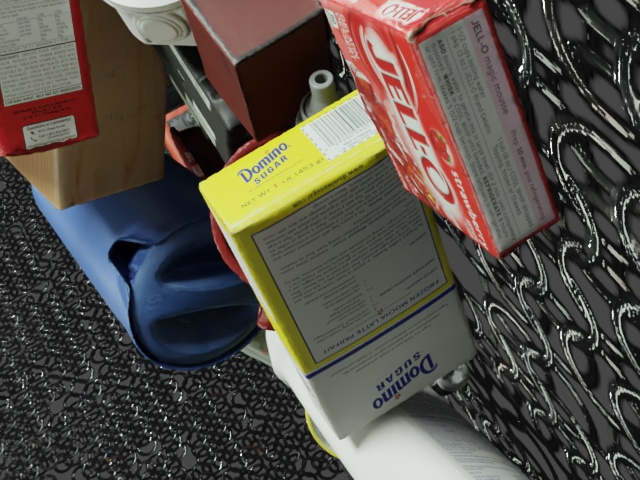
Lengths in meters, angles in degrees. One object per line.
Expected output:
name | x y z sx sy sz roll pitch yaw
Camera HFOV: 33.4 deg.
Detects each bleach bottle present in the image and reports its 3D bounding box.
bleach bottle | 0.044 0.109 0.632 0.102 0.068 0.251 23 -164 -44

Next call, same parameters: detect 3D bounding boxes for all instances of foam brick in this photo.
foam brick | -0.028 -0.095 0.523 0.053 0.051 0.078 54 171 20

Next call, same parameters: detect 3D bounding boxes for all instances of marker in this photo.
marker | 0.077 0.092 0.689 0.020 0.020 0.121 57 172 10

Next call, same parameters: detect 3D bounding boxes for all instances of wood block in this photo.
wood block | -0.162 -0.138 0.719 0.091 0.090 0.206 39 136 36

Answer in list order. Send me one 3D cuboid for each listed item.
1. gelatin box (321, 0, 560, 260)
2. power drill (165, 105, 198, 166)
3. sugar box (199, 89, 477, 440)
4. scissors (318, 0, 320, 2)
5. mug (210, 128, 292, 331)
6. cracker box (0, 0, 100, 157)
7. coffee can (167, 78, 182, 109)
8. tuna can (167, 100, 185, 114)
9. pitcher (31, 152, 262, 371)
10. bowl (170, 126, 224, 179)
gelatin box | 0.040 -0.046 0.366 0.089 0.030 0.073 63 171 -30
power drill | -0.119 -0.069 1.151 0.184 0.057 0.188 58 172 8
sugar box | 0.016 0.018 0.529 0.048 0.093 0.176 53 170 41
scissors | -0.042 -0.171 0.460 0.202 0.016 0.096 52 168 38
mug | -0.019 -0.005 0.620 0.081 0.093 0.117 -147 65 -83
cracker box | -0.212 -0.168 0.627 0.164 0.071 0.214 21 124 47
coffee can | -0.159 -0.172 0.852 0.140 0.102 0.103 59 172 -2
tuna can | -0.144 -0.132 0.971 0.034 0.086 0.086 61 172 -8
pitcher | -0.136 -0.006 0.873 0.243 0.144 0.149 39 146 46
bowl | -0.073 -0.045 0.966 0.162 0.055 0.162 57 172 12
